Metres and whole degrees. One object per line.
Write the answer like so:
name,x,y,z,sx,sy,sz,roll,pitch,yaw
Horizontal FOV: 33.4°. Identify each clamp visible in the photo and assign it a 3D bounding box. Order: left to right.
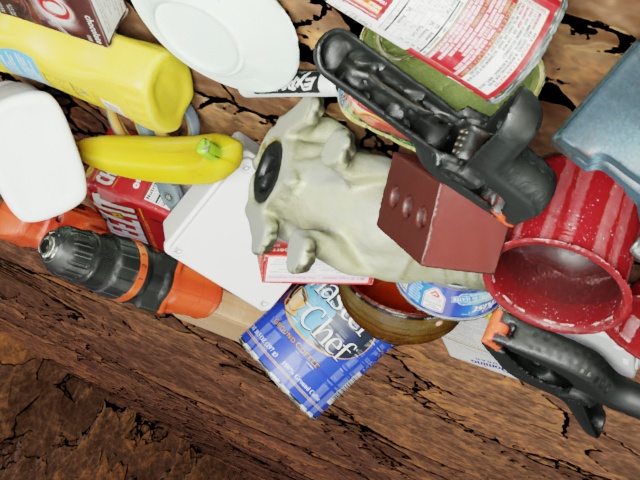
clamp,0.067,-0.053,0.545,0.120,0.039,0.171,33,174,25
clamp,0.219,0.116,0.849,0.209,0.036,0.165,34,159,-28

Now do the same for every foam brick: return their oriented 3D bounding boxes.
foam brick,0.076,-0.017,0.654,0.051,0.053,0.078,8,-165,-20

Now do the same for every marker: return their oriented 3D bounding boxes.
marker,-0.009,-0.105,0.721,0.121,0.020,0.020,7,155,43

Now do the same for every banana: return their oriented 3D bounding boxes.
banana,-0.118,-0.068,0.834,0.069,0.037,0.198,27,164,-38

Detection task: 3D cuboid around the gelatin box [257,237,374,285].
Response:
gelatin box,-0.005,0.001,0.823,0.089,0.073,0.030,1,126,-12

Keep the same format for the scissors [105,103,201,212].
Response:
scissors,-0.116,-0.048,0.905,0.096,0.016,0.201,-8,120,38

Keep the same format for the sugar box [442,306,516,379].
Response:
sugar box,0.153,0.074,0.970,0.093,0.048,0.176,18,164,22

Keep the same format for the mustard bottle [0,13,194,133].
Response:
mustard bottle,-0.195,-0.140,0.801,0.192,0.058,0.096,21,174,13

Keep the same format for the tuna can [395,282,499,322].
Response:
tuna can,0.102,0.021,0.820,0.086,0.086,0.034,20,130,14

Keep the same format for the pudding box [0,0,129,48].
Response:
pudding box,-0.184,-0.183,0.702,0.090,0.039,0.113,21,161,13

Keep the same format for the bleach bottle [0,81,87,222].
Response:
bleach bottle,-0.257,-0.096,0.913,0.251,0.068,0.102,-139,29,-63

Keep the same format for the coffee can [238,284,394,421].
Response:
coffee can,0.011,0.077,0.959,0.103,0.140,0.103,47,177,3

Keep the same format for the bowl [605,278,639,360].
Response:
bowl,0.279,0.055,0.735,0.162,0.055,0.162,23,162,8

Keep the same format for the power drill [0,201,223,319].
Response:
power drill,-0.198,0.008,0.912,0.188,0.057,0.184,25,180,41

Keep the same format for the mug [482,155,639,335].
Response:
mug,0.164,0.008,0.680,0.093,0.081,0.117,-7,134,40

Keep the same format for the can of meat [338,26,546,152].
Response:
can of meat,0.065,-0.089,0.614,0.102,0.057,0.084,26,164,-4

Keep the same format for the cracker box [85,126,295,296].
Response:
cracker box,-0.111,-0.011,1.031,0.214,0.072,0.164,23,161,8

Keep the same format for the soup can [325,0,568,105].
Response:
soup can,0.059,-0.120,0.516,0.102,0.068,0.069,29,161,-11

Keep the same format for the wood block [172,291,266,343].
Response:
wood block,-0.058,0.066,1.145,0.206,0.090,0.090,19,161,17
